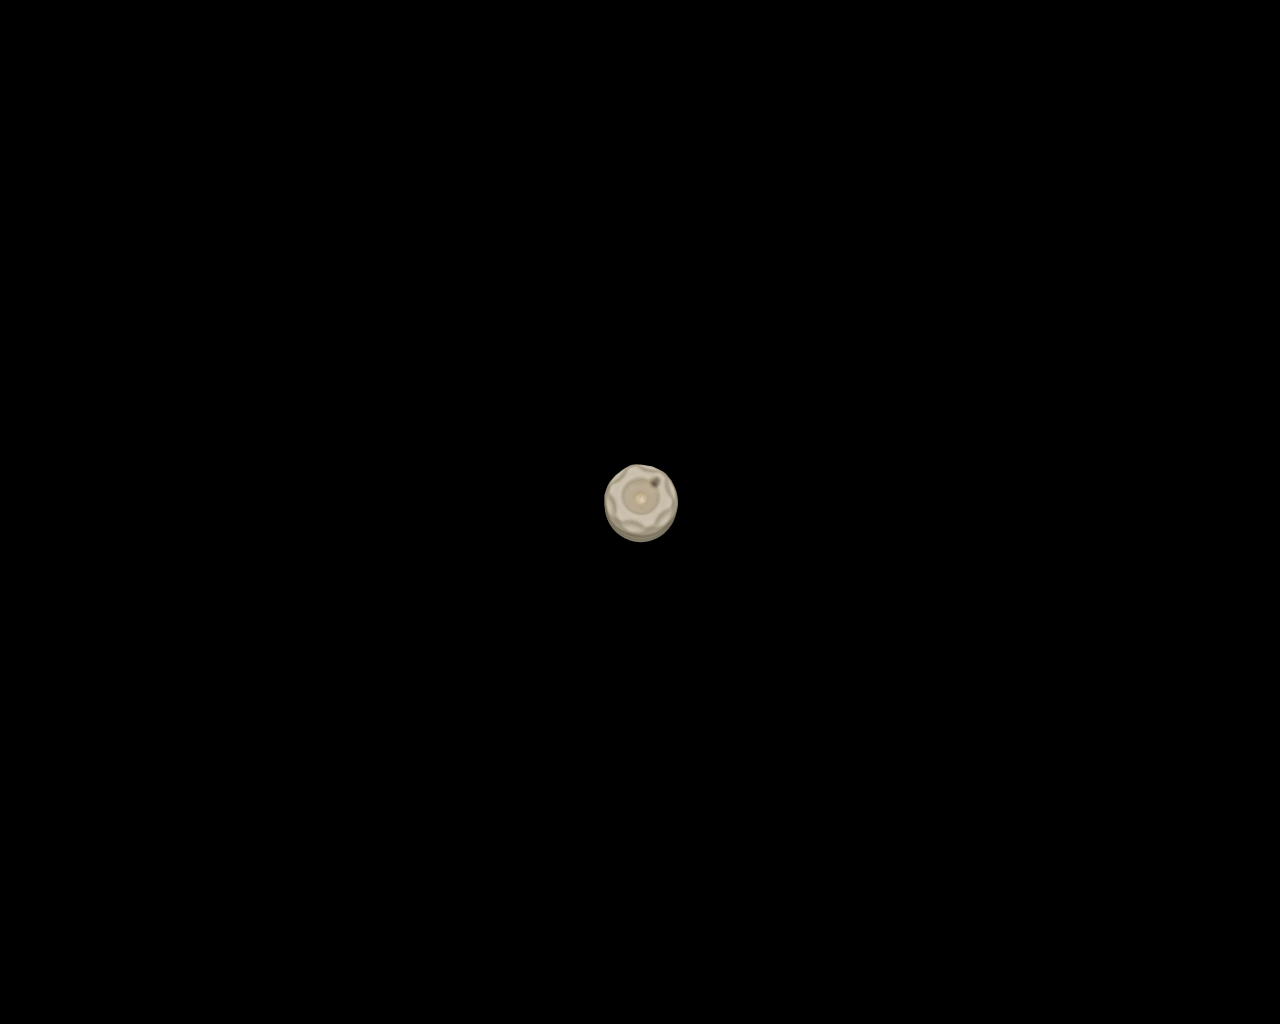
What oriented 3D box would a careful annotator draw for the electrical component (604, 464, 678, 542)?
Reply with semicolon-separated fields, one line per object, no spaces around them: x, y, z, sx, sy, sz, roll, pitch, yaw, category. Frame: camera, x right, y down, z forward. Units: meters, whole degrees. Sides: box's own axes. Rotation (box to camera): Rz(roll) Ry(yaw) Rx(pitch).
0.001;-0.003;0.650;0.043;0.043;0.062;0;-13;0;electrical component
